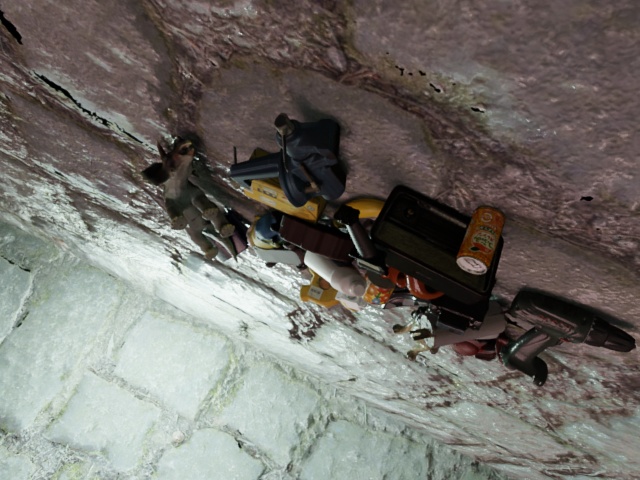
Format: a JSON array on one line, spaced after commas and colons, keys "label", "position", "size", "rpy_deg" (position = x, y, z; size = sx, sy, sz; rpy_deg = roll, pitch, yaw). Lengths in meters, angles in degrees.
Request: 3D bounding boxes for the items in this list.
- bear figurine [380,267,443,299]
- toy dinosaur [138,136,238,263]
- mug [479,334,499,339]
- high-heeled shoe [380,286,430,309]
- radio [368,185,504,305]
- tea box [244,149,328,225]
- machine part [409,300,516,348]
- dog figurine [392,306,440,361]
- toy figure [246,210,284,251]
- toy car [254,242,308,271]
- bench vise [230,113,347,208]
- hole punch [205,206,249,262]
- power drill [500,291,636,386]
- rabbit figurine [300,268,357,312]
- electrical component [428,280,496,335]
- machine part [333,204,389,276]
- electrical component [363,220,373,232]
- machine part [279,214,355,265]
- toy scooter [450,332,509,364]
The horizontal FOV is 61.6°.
[{"label": "bear figurine", "position": [0.198, 0.046, 1.108], "size": [0.120, 0.131, 0.196], "rpy_deg": [-5, -167, -9]}, {"label": "toy dinosaur", "position": [-0.306, -0.079, 1.287], "size": [0.192, 0.131, 0.404], "rpy_deg": [56, 170, 26]}, {"label": "mug", "position": [0.368, 0.201, 1.268], "size": [0.107, 0.081, 0.109], "rpy_deg": [10, 152, 15]}, {"label": "high-heeled shoe", "position": [0.224, 0.124, 1.308], "size": [0.145, 0.086, 0.249], "rpy_deg": [-3, 177, -6]}, {"label": "radio", "position": [0.203, 0.007, 0.958], "size": [0.230, 0.131, 0.073], "rpy_deg": [27, 157, 0]}, {"label": "tea box", "position": [-0.068, -0.106, 1.090], "size": [0.170, 0.068, 0.098], "rpy_deg": [23, 158, 5]}, {"label": "machine part", "position": [0.313, 0.183, 1.177], "size": [0.243, 0.079, 0.079], "rpy_deg": [-12, 159, -9]}, {"label": "dog figurine", "position": [0.289, 0.203, 1.316], "size": [0.121, 0.172, 0.190], "rpy_deg": [53, 148, 12]}, {"label": "toy figure", "position": [-0.124, -0.018, 1.328], "size": [0.089, 0.082, 0.180], "rpy_deg": [37, 153, -16]}, {"label": "toy car", "position": [-0.105, 0.033, 1.452], "size": [0.202, 0.053, 0.089], "rpy_deg": [1, 131, 48]}, {"label": "bench vise", "position": [-0.067, -0.130, 0.946], "size": [0.241, 0.129, 0.223], "rpy_deg": [-7, 163, 25]}, {"label": "hole punch", "position": [-0.250, -0.010, 1.446], "size": [0.142, 0.092, 0.116], "rpy_deg": [54, 148, -13]}, {"label": "power drill", "position": [0.482, 0.213, 1.101], "size": [0.232, 0.086, 0.207], "rpy_deg": [28, 139, 11]}, {"label": "rabbit figurine", "position": [0.041, 0.129, 1.464], "size": [0.163, 0.122, 0.173], "rpy_deg": [12, 169, 11]}, {"label": "electrical component", "position": [0.293, 0.128, 1.120], "size": [0.115, 0.134, 0.058], "rpy_deg": [17, 156, 17]}, {"label": "machine part", "position": [0.068, 0.003, 0.896], "size": [0.084, 0.039, 0.138], "rpy_deg": [27, 153, 53]}, {"label": "electrical component", "position": [0.124, -0.001, 1.148], "size": [0.102, 0.045, 0.078], "rpy_deg": [37, -176, -17]}, {"label": "machine part", "position": [-0.002, -0.004, 1.161], "size": [0.179, 0.056, 0.179], "rpy_deg": [21, -174, -2]}, {"label": "toy scooter", "position": [0.413, 0.256, 1.344], "size": [0.184, 0.075, 0.135], "rpy_deg": [15, 155, 18]}]
